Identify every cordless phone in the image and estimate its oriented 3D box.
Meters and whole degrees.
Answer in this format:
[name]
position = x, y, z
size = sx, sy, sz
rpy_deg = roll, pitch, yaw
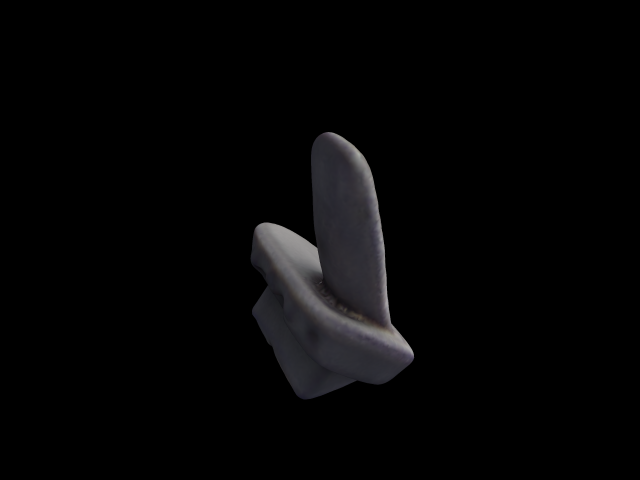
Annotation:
[cordless phone]
position = 0.004, 0.001, 0.400
size = 0.094, 0.185, 0.147
rpy_deg = -17, 36, -24
